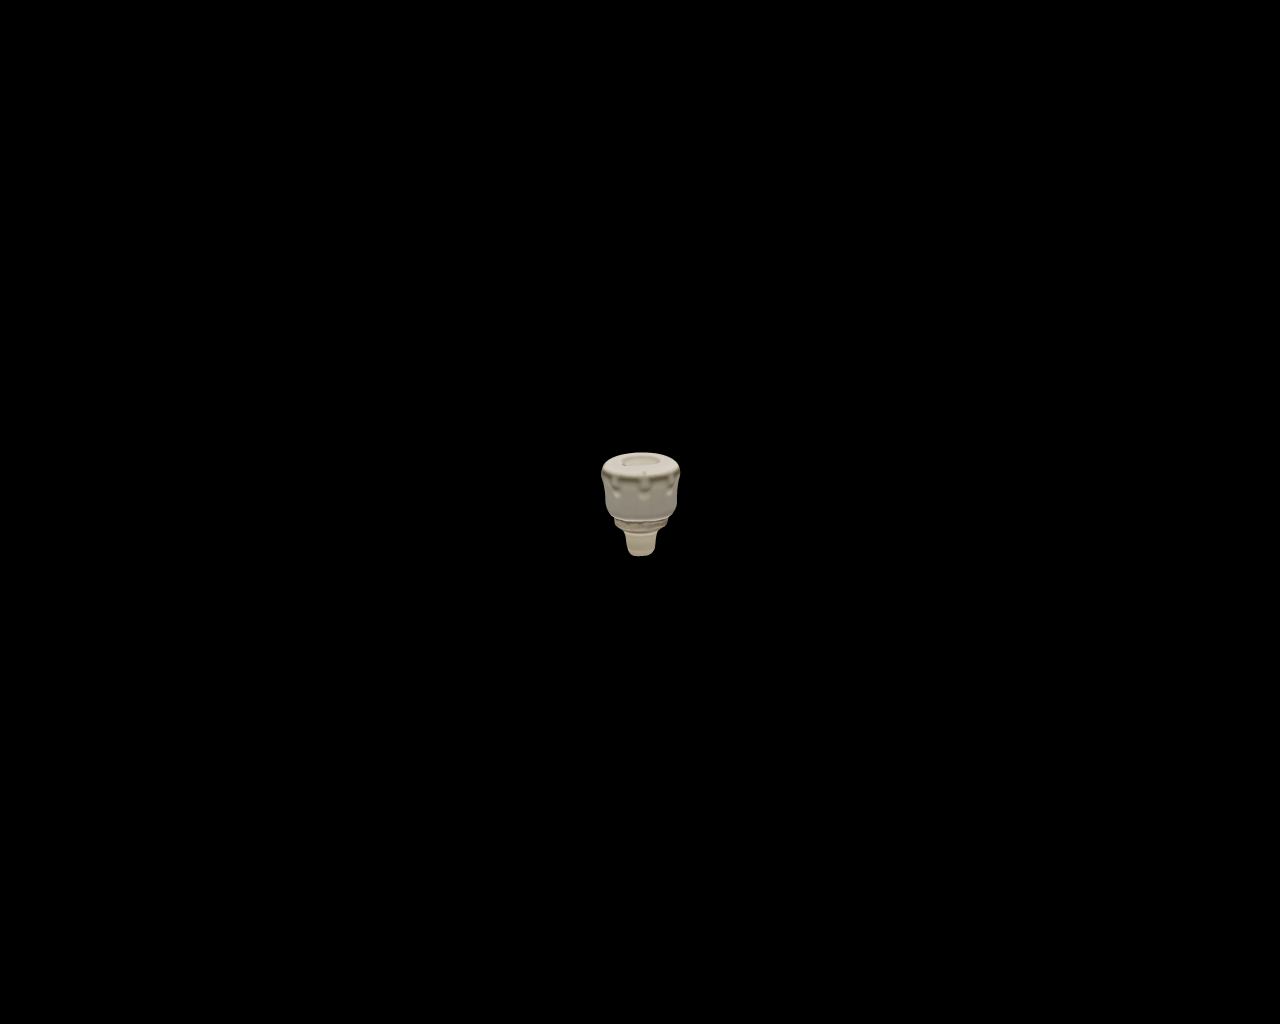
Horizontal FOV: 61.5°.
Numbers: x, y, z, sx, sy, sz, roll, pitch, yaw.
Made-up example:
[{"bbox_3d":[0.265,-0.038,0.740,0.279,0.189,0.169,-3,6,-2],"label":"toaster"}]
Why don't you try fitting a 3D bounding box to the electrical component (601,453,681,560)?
[{"bbox_3d":[0.001,-0.003,0.650,0.048,0.062,0.048,0,18,0],"label":"electrical component"}]
